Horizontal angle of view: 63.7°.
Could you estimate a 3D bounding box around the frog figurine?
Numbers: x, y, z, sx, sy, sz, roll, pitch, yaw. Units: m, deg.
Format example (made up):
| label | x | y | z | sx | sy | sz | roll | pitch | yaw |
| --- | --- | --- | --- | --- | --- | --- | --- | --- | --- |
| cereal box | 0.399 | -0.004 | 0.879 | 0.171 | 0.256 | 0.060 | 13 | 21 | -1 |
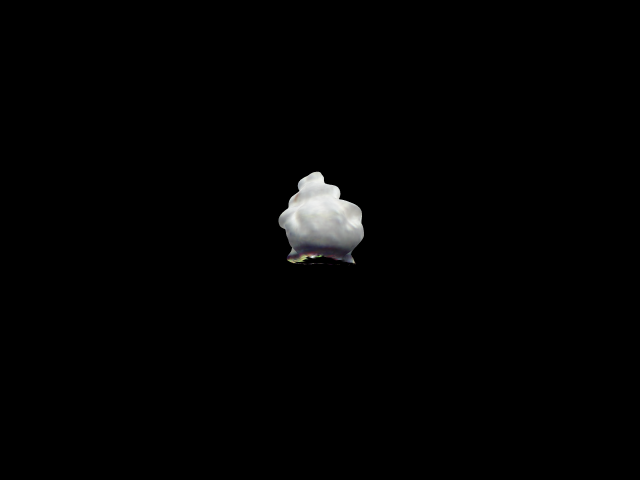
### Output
| label | x | y | z | sx | sy | sz | roll | pitch | yaw |
| --- | --- | --- | --- | --- | --- | --- | --- | --- | --- |
| frog figurine | 0.003 | -0.043 | 0.850 | 0.137 | 0.161 | 0.121 | -3 | -13 | 15 |
